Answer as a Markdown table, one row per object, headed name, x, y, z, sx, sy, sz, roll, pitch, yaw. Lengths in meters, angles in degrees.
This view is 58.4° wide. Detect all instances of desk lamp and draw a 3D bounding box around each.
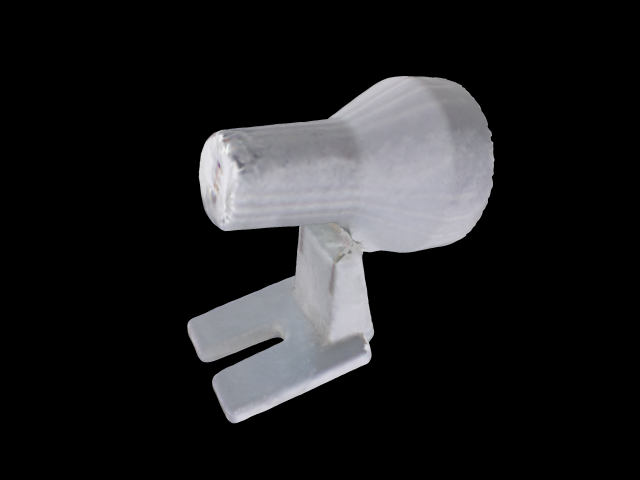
| name | x | y | z | sx | sy | sz | roll | pitch | yaw |
| --- | --- | --- | --- | --- | --- | --- | --- | --- | --- |
| desk lamp | 0.004 | 0.001 | 0.400 | 0.203 | 0.214 | 0.117 | -22 | 48 | -21 |
